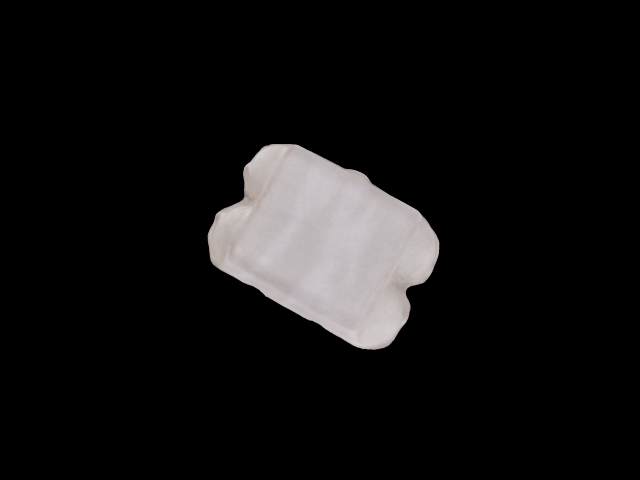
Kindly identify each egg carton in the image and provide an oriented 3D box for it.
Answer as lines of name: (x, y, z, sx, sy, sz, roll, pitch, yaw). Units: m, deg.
egg carton: (0.004, 0.001, 0.400, 0.150, 0.069, 0.107, 28, 83, 4)
